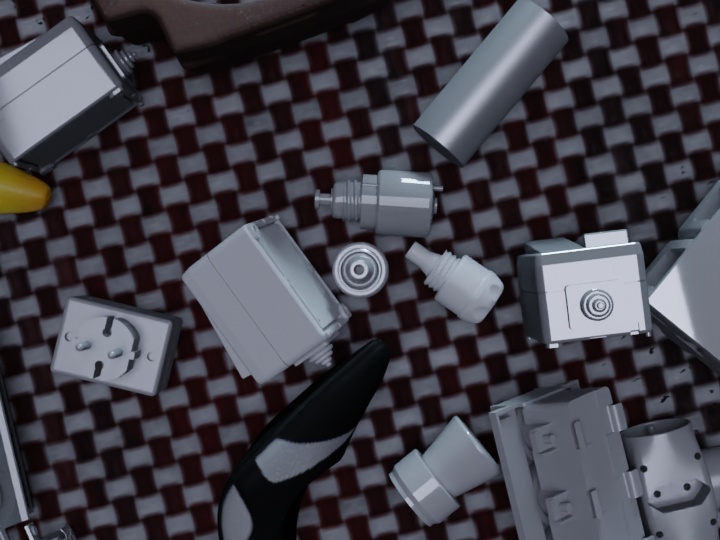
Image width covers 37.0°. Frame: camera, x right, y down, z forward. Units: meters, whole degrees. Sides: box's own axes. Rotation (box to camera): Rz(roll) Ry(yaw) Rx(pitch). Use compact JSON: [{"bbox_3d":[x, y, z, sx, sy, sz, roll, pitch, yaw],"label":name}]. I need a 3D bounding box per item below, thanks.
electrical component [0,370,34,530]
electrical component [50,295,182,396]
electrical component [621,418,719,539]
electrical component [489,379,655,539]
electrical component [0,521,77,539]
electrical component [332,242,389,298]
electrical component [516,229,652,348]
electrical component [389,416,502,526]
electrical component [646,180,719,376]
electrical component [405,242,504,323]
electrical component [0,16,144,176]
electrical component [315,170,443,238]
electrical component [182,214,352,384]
[{"bbox_3d":[-0.250,0.100,0.646,0.063,0.079,0.121,-13,90,29],"label":"electrical component"},{"bbox_3d":[-0.149,0.046,0.642,0.066,0.077,0.047,13,90,0],"label":"electrical component"},{"bbox_3d":[0.206,0.129,0.656,0.079,0.043,0.077,-14,90,1],"label":"electrical component"},{"bbox_3d":[0.128,0.133,0.641,0.079,0.063,0.121,-14,90,-40],"label":"electrical component"},{"bbox_3d":[-0.200,0.191,0.660,0.064,0.042,0.081,-23,91,-1],"label":"electrical component"},{"bbox_3d":[0.000,0.000,0.648,0.035,0.061,0.035,0,90,1],"label":"electrical component"},{"bbox_3d":[0.130,0.010,0.630,0.062,0.096,0.061,-7,90,1],"label":"electrical component"},{"bbox_3d":[0.052,0.123,0.657,0.055,0.045,0.045,-39,90,1],"label":"electrical component"},{"bbox_3d":[0.245,-0.012,0.646,0.089,0.062,0.150,39,90,0],"label":"electrical component"},{"bbox_3d":[0.056,0.004,0.662,0.061,0.035,0.035,35,90,2],"label":"electrical component"},{"bbox_3d":[-0.180,-0.110,0.649,0.096,0.062,0.061,-35,90,0],"label":"electrical component"},{"bbox_3d":[0.012,-0.041,0.659,0.078,0.040,0.040,3,90,0],"label":"electrical component"},{"bbox_3d":[-0.054,0.024,0.645,0.061,0.062,0.096,-36,90,15],"label":"electrical component"}]
